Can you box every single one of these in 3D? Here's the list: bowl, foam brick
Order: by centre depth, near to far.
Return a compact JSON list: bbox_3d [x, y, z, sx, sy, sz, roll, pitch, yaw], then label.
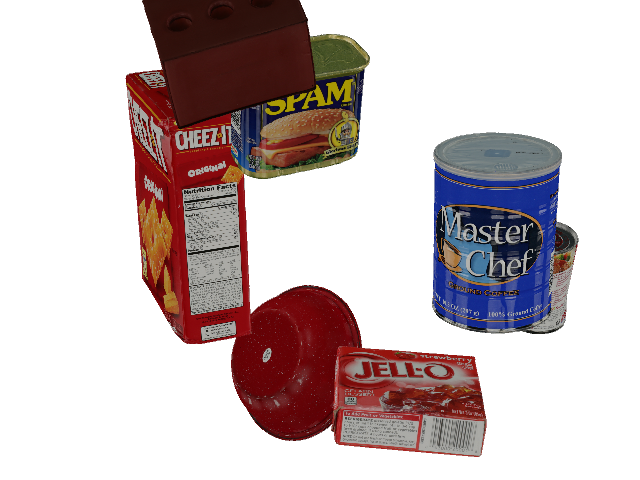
[{"bbox_3d":[-0.047,-0.103,0.558,0.078,0.053,0.051,-17,-34,-4],"label":"foam brick"},{"bbox_3d":[-0.038,0.119,1.077,0.162,0.162,0.055,0,-14,40],"label":"bowl"}]

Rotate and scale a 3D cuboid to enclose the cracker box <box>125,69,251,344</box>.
[{"bbox_3d":[-0.124,-0.035,0.978,0.072,0.214,0.164,-10,25,-20],"label":"cracker box"}]

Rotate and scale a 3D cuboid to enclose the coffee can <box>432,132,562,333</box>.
[{"bbox_3d":[0.145,-0.008,0.889,0.103,0.140,0.103,-2,23,0],"label":"coffee can"}]

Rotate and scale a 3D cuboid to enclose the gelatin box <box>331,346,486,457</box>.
[{"bbox_3d":[0.052,0.095,0.647,0.089,0.030,0.073,5,24,0],"label":"gelatin box"}]

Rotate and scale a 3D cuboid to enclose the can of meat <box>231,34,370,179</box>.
[{"bbox_3d":[-0.018,-0.099,0.795,0.102,0.084,0.057,-13,40,-20],"label":"can of meat"}]

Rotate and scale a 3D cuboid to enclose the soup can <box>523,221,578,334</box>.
[{"bbox_3d":[0.228,0.038,1.112,0.068,0.102,0.068,0,31,0],"label":"soup can"}]
